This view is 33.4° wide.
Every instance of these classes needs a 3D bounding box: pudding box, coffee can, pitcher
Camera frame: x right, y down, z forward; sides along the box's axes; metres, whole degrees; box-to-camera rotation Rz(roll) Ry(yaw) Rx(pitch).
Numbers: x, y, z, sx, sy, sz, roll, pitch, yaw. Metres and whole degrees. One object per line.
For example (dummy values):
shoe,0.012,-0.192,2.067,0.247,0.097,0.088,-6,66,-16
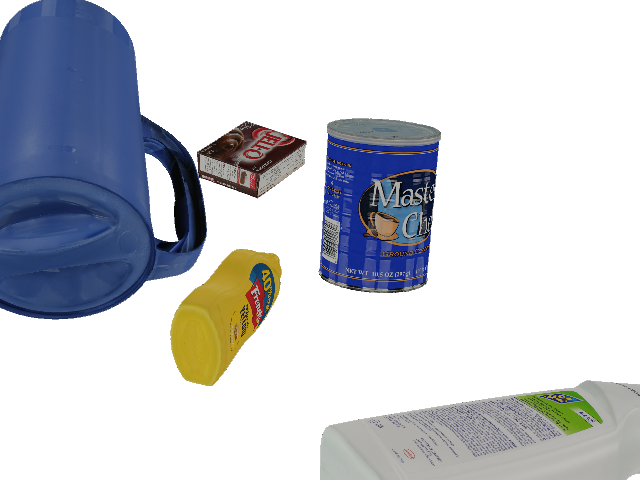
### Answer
pudding box,-0.083,-0.100,1.297,0.090,0.039,0.113,19,36,23
coffee can,0.053,-0.034,0.976,0.103,0.140,0.103,3,15,-1
pitcher,-0.179,-0.069,0.786,0.145,0.243,0.149,-22,-46,12

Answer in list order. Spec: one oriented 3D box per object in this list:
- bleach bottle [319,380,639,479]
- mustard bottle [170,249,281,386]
bleach bottle,0.131,0.133,0.651,0.250,0.068,0.103,-7,22,-22
mustard bottle,-0.089,0.064,1.123,0.058,0.096,0.191,9,30,19
